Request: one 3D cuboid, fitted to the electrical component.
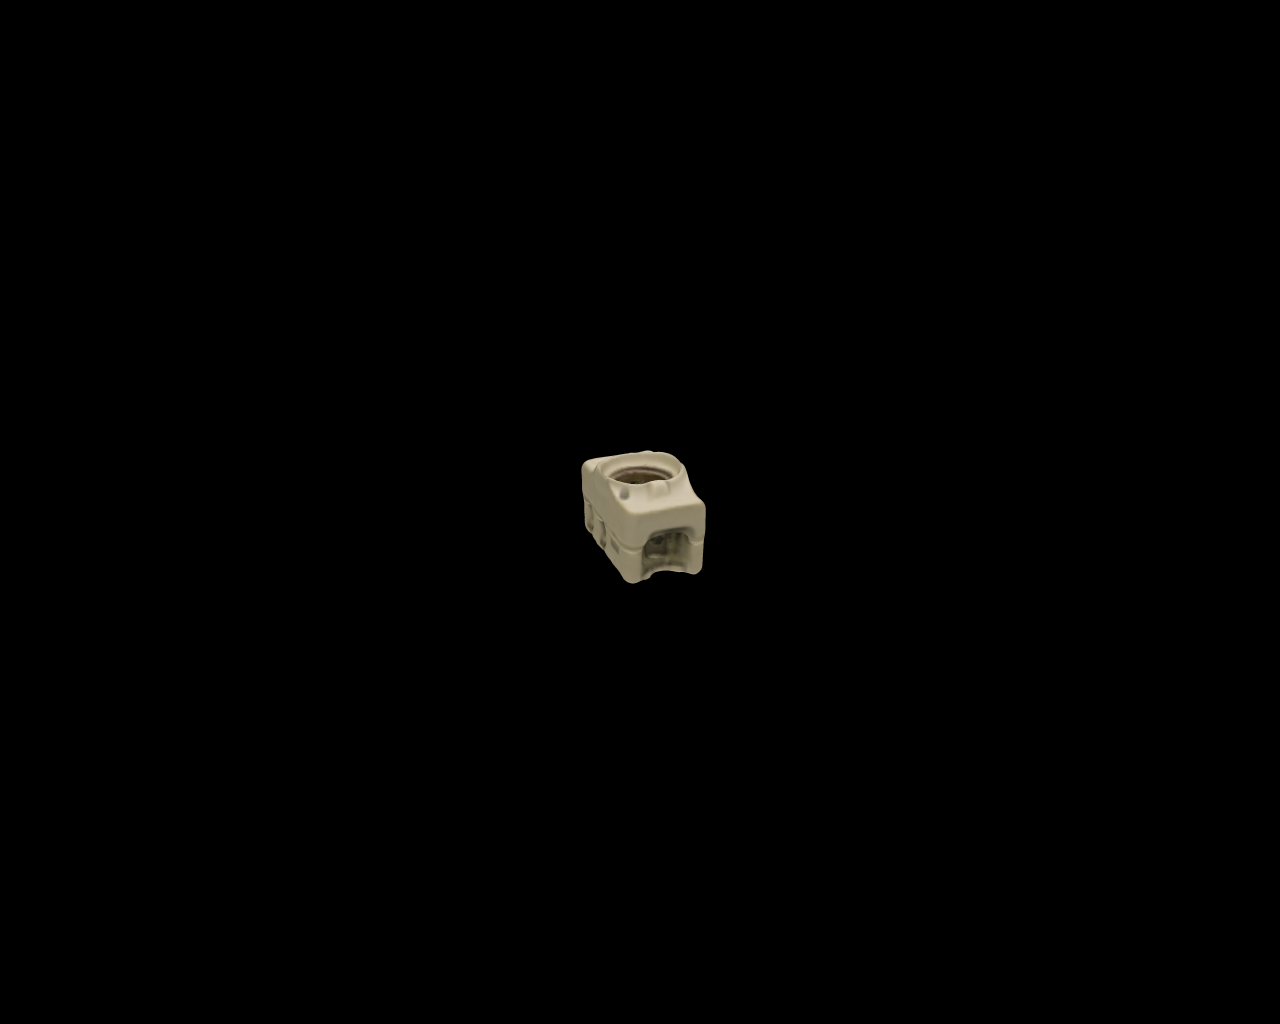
[{"bbox_3d":[0.001,-0.003,0.650,0.050,0.055,0.089,-8,26,-18],"label":"electrical component"}]
